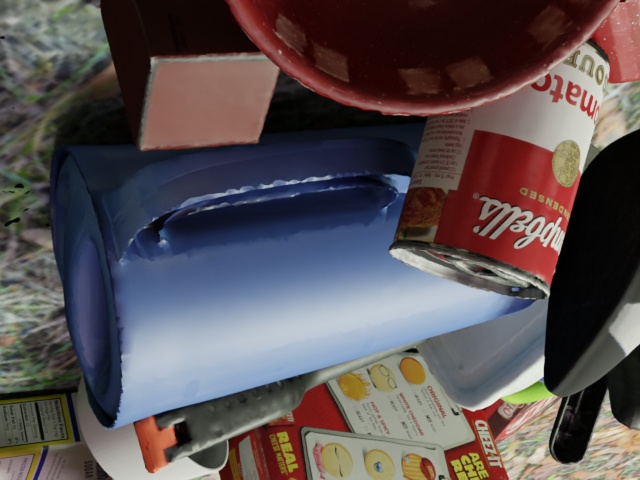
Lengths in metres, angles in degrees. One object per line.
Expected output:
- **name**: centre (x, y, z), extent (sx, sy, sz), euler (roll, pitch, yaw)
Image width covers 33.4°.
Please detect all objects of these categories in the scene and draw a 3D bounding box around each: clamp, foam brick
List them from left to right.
- **foam brick**: centre (-0.053, -0.082, 0.419), extent (0.053, 0.078, 0.051), euler (-6, 148, -20)
- **clamp**: centre (-0.046, 0.083, 0.613), extent (0.165, 0.036, 0.209), euler (-14, -176, 34)
- **clamp**: centre (0.185, 0.053, 0.659), extent (0.039, 0.171, 0.120), euler (16, 165, -9)

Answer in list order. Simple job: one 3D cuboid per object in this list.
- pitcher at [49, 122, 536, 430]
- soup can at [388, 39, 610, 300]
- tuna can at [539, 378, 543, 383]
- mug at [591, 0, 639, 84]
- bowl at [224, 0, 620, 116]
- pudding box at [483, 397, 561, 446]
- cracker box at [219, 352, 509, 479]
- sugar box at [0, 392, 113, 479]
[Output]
- **pitcher**: centre (-0.003, 0.001, 0.527), extent (0.242, 0.149, 0.145), euler (-10, 113, -22)
- **soup can**: centre (0.075, -0.033, 0.444), extent (0.068, 0.102, 0.068), euler (17, 172, 2)
- **tuna can**: centre (0.170, 0.057, 0.753), extent (0.086, 0.086, 0.033), euler (-28, 138, 13)
- **mug**: centre (0.135, -0.117, 0.446), extent (0.117, 0.093, 0.081), euler (8, 164, 24)
- **bowl**: centre (0.036, -0.129, 0.380), extent (0.162, 0.055, 0.162), euler (-3, 118, -7)
- **pudding box**: centre (0.174, 0.117, 0.863), extent (0.113, 0.039, 0.090), euler (-29, 158, -34)
- **cracker box**: centre (0.032, 0.167, 0.773), extent (0.213, 0.164, 0.072), euler (6, 143, -35)
- **sugar box**: centre (-0.218, 0.144, 0.710), extent (0.175, 0.048, 0.093), euler (-5, 147, -30)
